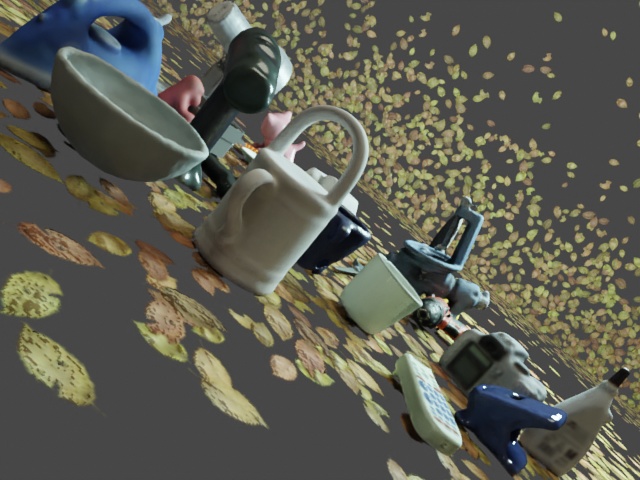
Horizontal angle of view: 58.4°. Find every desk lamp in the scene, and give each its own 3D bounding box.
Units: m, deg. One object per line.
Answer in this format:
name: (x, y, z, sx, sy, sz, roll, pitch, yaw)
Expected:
desk lamp: (-0.179, -0.308, 1.043, 0.204, 0.213, 0.117, 27, 17, -48)

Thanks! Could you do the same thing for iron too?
iron: (-0.269, -0.246, 0.695, 0.118, 0.141, 0.258, 41, 11, 3)

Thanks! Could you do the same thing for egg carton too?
egg carton: (0.013, -0.089, 1.197, 0.107, 0.069, 0.151, 46, 13, 28)

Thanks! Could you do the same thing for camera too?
camera: (0.271, 0.200, 0.836, 0.137, 0.100, 0.142, 28, 16, -46)

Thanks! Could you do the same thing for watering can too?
watering can: (-0.029, -0.049, 0.581, 0.101, 0.194, 0.173, 39, 11, -3)

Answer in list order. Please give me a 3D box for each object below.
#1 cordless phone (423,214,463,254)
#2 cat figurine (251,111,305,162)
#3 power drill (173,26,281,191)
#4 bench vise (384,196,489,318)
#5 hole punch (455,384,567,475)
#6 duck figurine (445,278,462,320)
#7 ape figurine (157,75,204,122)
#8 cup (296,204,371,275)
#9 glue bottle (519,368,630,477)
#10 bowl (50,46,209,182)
cordless phone: (0.256, 0.025, 1.249, 0.094, 0.185, 0.148, 42, 11, 11)
cat figurine: (-0.090, -0.231, 1.284, 0.128, 0.117, 0.067, 33, 13, -32)
power drill: (-0.123, -0.174, 0.719, 0.076, 0.208, 0.229, 35, 12, -25)
bench vise: (0.254, 0.037, 1.107, 0.208, 0.219, 0.121, 36, 12, -22)
hole punch: (0.229, 0.210, 0.686, 0.101, 0.091, 0.109, 45, 12, 26)
duck figurine: (0.276, 0.120, 1.200, 0.078, 0.086, 0.104, 38, 11, -9)
ape figurine: (-0.210, -0.207, 0.867, 0.076, 0.092, 0.077, 32, 13, -34)
cup: (0.007, 0.003, 0.754, 0.092, 0.095, 0.117, 38, 11, -10)
glue bottle: (0.357, 0.239, 0.780, 0.078, 0.173, 0.037, 39, 11, -5)
bowl: (-0.198, -0.109, 0.570, 0.168, 0.074, 0.167, 38, 11, -9)
